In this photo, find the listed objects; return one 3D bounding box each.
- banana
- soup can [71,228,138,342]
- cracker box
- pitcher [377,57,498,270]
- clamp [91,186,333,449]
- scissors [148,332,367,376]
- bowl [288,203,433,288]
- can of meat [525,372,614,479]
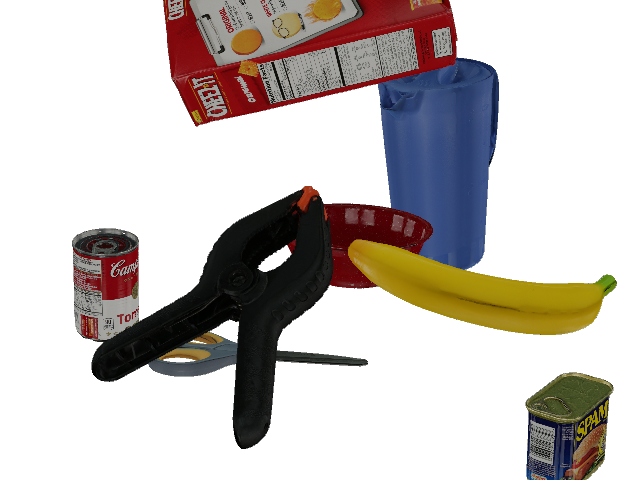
[{"bbox_3d":[0.114,0.036,0.762,0.198,0.037,0.069,10,19,4],"label":"banana"},{"bbox_3d":[-0.224,0.047,1.115,0.068,0.102,0.068,3,23,-1],"label":"soup can"},{"bbox_3d":[-0.013,-0.191,0.844,0.214,0.164,0.072,-13,-33,5],"label":"cracker box"},{"bbox_3d":[0.146,-0.091,1.266,0.149,0.243,0.145,-4,25,2],"label":"pitcher"},{"bbox_3d":[-0.039,0.041,0.621,0.120,0.171,0.039,31,-23,29],"label":"clamp"},{"bbox_3d":[-0.065,0.108,0.956,0.202,0.016,0.096,9,18,14],"label":"scissors"},{"bbox_3d":[0.034,0.009,1.100,0.162,0.055,0.162,2,17,-1],"label":"bowl"},{"bbox_3d":[0.243,0.189,1.047,0.058,0.084,0.101,13,23,37],"label":"can of meat"}]
